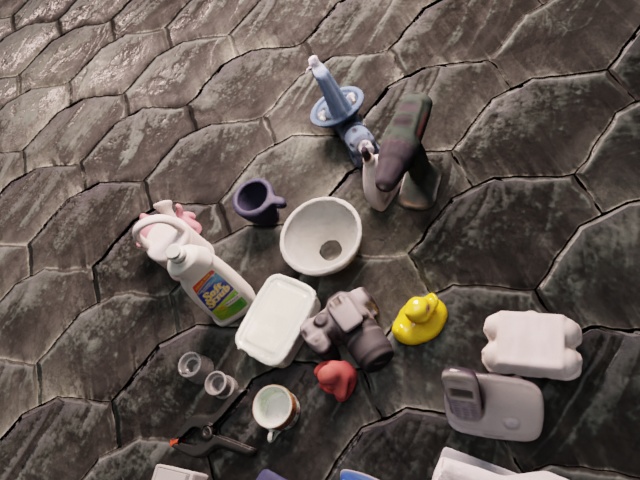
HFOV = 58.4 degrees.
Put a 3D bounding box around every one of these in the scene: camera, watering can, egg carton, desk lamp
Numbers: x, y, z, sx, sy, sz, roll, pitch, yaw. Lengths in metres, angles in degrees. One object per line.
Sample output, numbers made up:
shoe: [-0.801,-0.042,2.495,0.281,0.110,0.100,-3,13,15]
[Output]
camera: [0.053,0.169,1.002,0.143,0.101,0.136,-36,57,0]
watering can: [-0.308,-0.001,1.170,0.101,0.194,0.172,-40,57,-2]
egg carton: [0.337,0.168,0.914,0.150,0.070,0.107,1,64,21]
desk lamp: [0.234,0.354,0.770,0.202,0.214,0.118,13,69,26]

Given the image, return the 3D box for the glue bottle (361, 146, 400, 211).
glue bottle: [0.106,-0.126,1.091,0.037,0.173,0.078,28,77,30]

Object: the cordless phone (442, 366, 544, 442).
cordless phone: [0.251,0.233,0.843,0.147,0.185,0.094,-1,64,20]

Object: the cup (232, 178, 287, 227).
cup: [-0.111,-0.068,1.190,0.117,0.095,0.092,7,67,24]

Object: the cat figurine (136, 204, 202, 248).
cat figurine: [-0.339,-0.028,1.242,0.128,0.118,0.067,-40,57,-2]

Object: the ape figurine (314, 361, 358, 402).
ape figurine: [0.023,0.237,0.983,0.076,0.092,0.077,-28,58,6]

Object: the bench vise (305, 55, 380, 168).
bench vise: [0.053,-0.266,1.156,0.121,0.220,0.206,-47,58,-7]

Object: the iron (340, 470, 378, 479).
iron: [0.096,0.428,0.827,0.119,0.142,0.257,-45,58,-6]

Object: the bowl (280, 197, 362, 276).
bowl: [0.010,0.004,1.119,0.167,0.075,0.167,-9,61,17]

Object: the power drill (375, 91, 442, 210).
power drill: [0.166,-0.145,1.058,0.075,0.209,0.230,7,67,24]

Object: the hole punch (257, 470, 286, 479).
hole punch: [-0.083,0.436,0.920,0.100,0.091,0.109,19,72,28]

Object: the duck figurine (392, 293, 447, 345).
duck figurine: [0.167,0.131,0.987,0.104,0.086,0.077,-36,57,0]
